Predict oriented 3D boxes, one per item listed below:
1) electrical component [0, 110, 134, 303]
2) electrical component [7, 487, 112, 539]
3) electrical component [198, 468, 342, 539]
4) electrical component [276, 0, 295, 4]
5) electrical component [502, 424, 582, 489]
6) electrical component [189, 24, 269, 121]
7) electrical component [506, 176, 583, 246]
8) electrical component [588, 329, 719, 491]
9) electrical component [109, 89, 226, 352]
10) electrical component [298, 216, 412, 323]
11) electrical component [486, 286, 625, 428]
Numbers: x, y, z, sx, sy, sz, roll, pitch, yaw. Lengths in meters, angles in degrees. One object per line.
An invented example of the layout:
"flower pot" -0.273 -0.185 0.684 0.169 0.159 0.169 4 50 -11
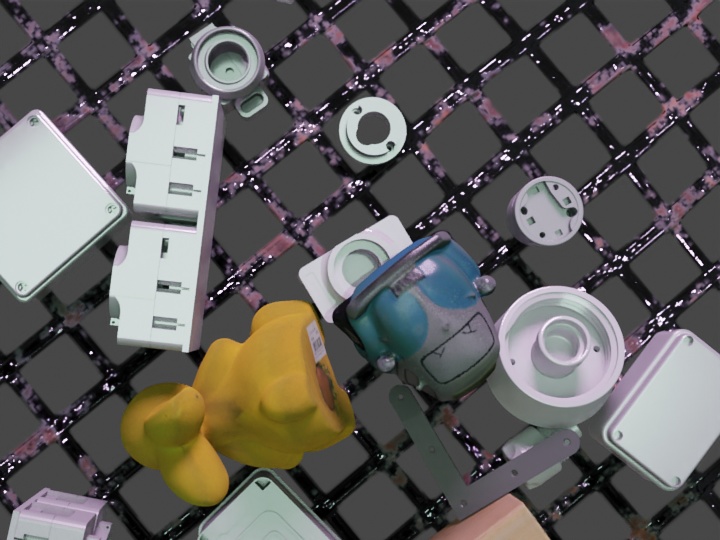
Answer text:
"electrical component" -0.253 -0.048 0.838 0.109 0.056 0.108 -42 91 -5
"electrical component" -0.236 0.267 0.798 0.060 0.105 0.186 12 86 -4
"electrical component" -0.064 0.218 0.838 0.078 0.057 0.113 -44 91 -5
"electrical component" -0.073 -0.246 0.868 0.062 0.043 0.043 32 85 -1
"electrical component" 0.149 0.143 0.865 0.062 0.043 0.043 -34 90 -6
"electrical component" -0.104 -0.160 0.854 0.058 0.057 0.078 -36 90 -5
"electrical component" 0.148 -0.045 0.872 0.055 0.047 0.055 0 87 -4
"electrical component" 0.250 0.111 0.867 0.078 0.057 0.113 38 85 -2
"electrical component" -0.146 -0.034 0.821 0.060 0.105 0.186 7 87 -4
"electrical component" 0.000 0.000 0.855 0.089 0.056 0.050 -31 90 -5
"electrical component" 0.155 0.064 0.845 0.108 0.060 0.108 1 68 -2
